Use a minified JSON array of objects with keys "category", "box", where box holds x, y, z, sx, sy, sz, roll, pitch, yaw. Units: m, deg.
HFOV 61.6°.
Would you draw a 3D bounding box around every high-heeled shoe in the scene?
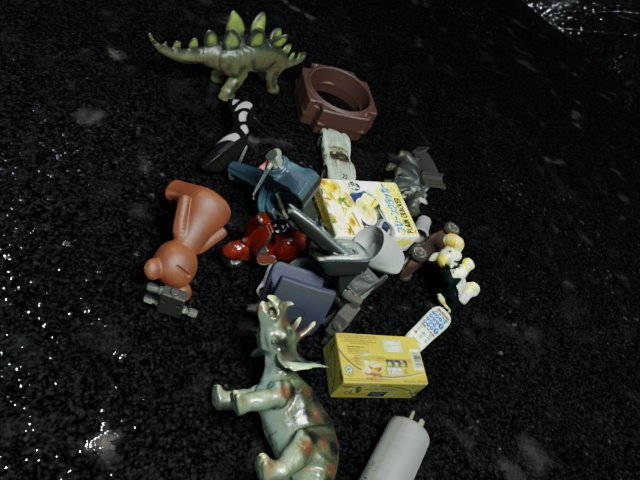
[{"category":"high-heeled shoe","box":[-0.216,-0.242,1.191,0.145,0.086,0.249,36,44,13]}]

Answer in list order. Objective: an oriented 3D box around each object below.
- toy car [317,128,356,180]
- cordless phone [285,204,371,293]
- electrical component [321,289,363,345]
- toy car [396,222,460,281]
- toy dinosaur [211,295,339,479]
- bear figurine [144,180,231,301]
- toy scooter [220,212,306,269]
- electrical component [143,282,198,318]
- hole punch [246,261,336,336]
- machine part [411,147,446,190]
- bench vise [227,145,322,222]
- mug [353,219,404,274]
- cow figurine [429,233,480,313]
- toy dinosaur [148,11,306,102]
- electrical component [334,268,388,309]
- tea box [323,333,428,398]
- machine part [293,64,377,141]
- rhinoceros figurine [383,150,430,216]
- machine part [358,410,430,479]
[{"category":"toy car","box":[0.040,-0.198,1.296,0.073,0.056,0.202,10,50,-20]},{"category":"cordless phone","box":[-0.002,-0.004,0.990,0.184,0.089,0.147,43,5,-15]},{"category":"electrical component","box":[0.036,0.140,0.993,0.045,0.102,0.078,40,37,13]},{"category":"toy car","box":[0.236,0.022,1.194,0.202,0.089,0.053,-29,71,-39]},{"category":"toy dinosaur","box":[-0.038,0.292,0.821,0.192,0.131,0.405,-9,64,-32]},{"category":"bear figurine","box":[-0.246,0.001,0.967,0.120,0.132,0.196,41,70,-39]},{"category":"toy scooter","box":[-0.093,-0.006,1.017,0.184,0.135,0.075,-10,58,-35]},{"category":"electrical component","box":[-0.247,0.102,0.898,0.094,0.063,0.021,22,47,-11]},{"category":"hole punch","box":[-0.044,0.110,0.948,0.142,0.115,0.092,18,5,-21]},{"category":"machine part","box":[0.282,-0.190,1.428,0.084,0.039,0.139,-1,55,-21]},{"category":"bench vise","box":[-0.104,-0.113,1.080,0.241,0.223,0.129,24,80,30]},{"category":"mug","box":[0.129,0.019,1.114,0.107,0.081,0.109,38,60,-42]},{"category":"cow figurine","box":[0.273,0.070,1.135,0.098,0.167,0.068,-36,32,-23]},{"category":"toy dinosaur","box":[-0.197,-0.437,1.275,0.471,0.198,0.105,-23,63,-40]},{"category":"electrical component","box":[0.082,0.089,1.070,0.119,0.074,0.048,-33,74,-37]},{"category":"tea box","box":[0.098,0.227,0.968,0.169,0.068,0.098,8,50,-20]},{"category":"machine part","box":[0.040,-0.366,1.415,0.201,0.087,0.201,5,52,-22]},{"category":"rhinoceros figurine","box":[0.216,-0.136,1.332,0.112,0.073,0.190,27,43,-20]},{"category":"machine part","box":[0.110,0.368,0.853,0.079,0.079,0.243,38,47,6]}]
